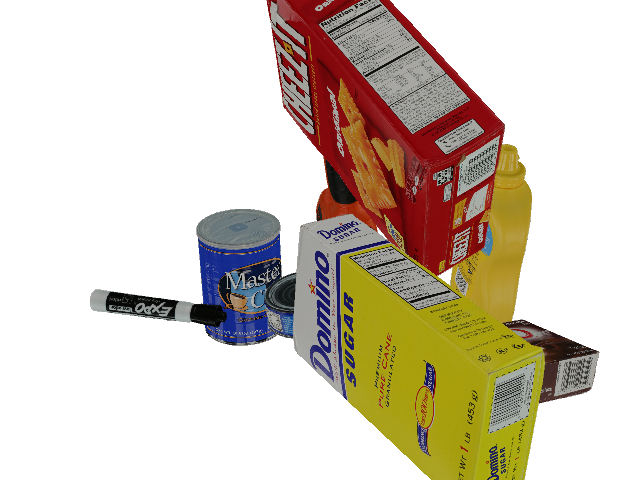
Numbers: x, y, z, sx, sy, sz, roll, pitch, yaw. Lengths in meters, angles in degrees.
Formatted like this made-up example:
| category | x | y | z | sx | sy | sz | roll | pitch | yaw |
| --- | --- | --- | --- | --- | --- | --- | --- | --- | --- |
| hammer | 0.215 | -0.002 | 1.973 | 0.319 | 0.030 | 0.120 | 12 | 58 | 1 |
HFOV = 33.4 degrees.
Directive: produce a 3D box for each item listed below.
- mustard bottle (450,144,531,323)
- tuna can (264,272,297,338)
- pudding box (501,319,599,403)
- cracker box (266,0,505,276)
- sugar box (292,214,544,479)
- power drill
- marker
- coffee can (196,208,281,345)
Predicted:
| category | x | y | z | sx | sy | sz | roll | pitch | yaw |
| --- | --- | --- | --- | --- | --- | --- | --- | --- | --- |
| mustard bottle | 0.172 | -0.009 | 1.064 | 0.058 | 0.192 | 0.096 | -5 | 36 | -11 |
| tuna can | -0.015 | 0.065 | 1.114 | 0.086 | 0.034 | 0.086 | -8 | 27 | 4 |
| pudding box | 0.151 | 0.099 | 0.860 | 0.113 | 0.039 | 0.090 | -4 | 17 | -33 |
| cracker box | 0.043 | -0.094 | 0.814 | 0.072 | 0.214 | 0.164 | -30 | -27 | -14 |
| sugar box | 0.047 | 0.063 | 0.604 | 0.048 | 0.093 | 0.176 | -15 | 32 | -33 |
| power drill | 0.014 | -0.103 | 1.055 | 0.057 | 0.188 | 0.184 | -8 | 24 | -1 |
| marker | -0.137 | 0.057 | 0.901 | 0.121 | 0.020 | 0.020 | 6 | 2 | 17 |
| coffee can | -0.098 | 0.045 | 1.329 | 0.103 | 0.140 | 0.103 | -1 | 26 | 0 |
